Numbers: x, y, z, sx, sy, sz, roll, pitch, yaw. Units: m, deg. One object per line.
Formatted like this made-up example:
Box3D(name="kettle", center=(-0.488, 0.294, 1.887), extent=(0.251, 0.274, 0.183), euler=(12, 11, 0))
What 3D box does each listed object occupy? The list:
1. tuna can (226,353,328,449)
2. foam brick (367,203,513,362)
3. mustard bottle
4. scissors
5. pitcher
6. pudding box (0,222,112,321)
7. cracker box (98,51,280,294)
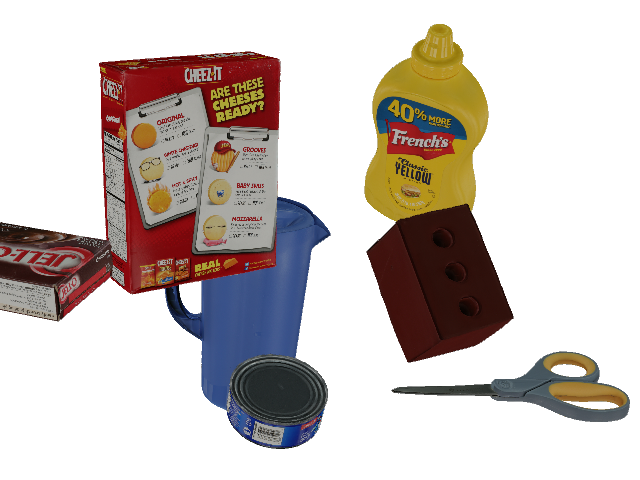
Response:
Box3D(name="tuna can", center=(-0.038, 0.139, 0.925), extent=(0.086, 0.034, 0.086), euler=(8, 35, -6))
Box3D(name="foam brick", center=(0.071, 0.027, 0.646), extent=(0.052, 0.078, 0.051), euler=(-13, -16, -26))
Box3D(name="mustard bottle", center=(0.090, -0.096, 0.893), extent=(0.096, 0.192, 0.058), euler=(21, 48, 18))
Box3D(name="scissors", center=(0.163, 0.118, 0.920), extent=(0.202, 0.016, 0.096), euler=(9, 28, 3))
Box3D(name="pitcher", center=(-0.091, 0.074, 1.249), extent=(0.149, 0.243, 0.144), euler=(21, 25, 35))
Box3D(name="pudding box", center=(-0.244, 0.024, 0.889), extent=(0.114, 0.039, 0.090), euler=(7, 24, 17))
Box3D(name="cracker box", center=(-0.125, -0.069, 1.033), extent=(0.163, 0.214, 0.072), euler=(-10, 21, -32))
